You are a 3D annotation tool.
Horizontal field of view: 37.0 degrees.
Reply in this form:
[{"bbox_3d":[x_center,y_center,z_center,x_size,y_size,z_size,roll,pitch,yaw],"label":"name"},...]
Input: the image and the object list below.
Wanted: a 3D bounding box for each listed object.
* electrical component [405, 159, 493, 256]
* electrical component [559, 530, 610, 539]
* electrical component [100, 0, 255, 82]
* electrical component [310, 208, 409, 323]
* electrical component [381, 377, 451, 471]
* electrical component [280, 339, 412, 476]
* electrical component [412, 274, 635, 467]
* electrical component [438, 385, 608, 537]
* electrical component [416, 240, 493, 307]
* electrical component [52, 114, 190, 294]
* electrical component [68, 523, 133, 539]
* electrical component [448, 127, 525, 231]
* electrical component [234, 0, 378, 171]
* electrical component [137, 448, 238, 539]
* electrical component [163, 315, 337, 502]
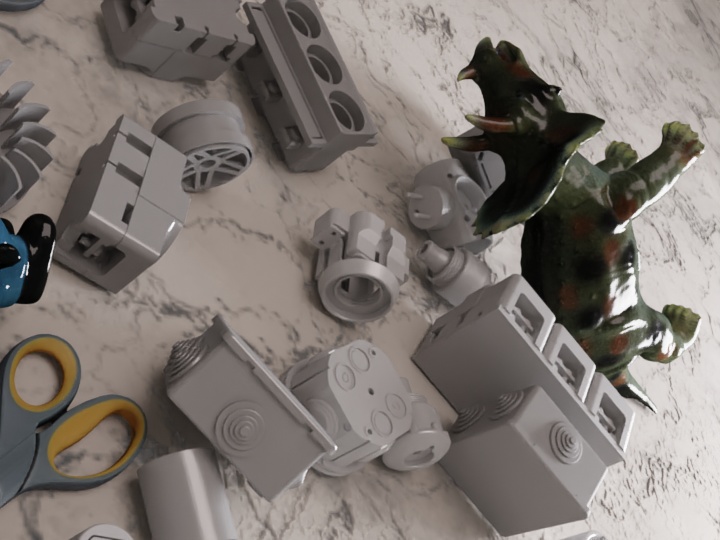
[{"bbox_3d":[0.067,-0.051,0.896,0.079,0.044,0.077,3,61,-48],"label":"electrical component"},{"bbox_3d":[0.161,0.222,0.791,0.055,0.047,0.055,29,44,-32],"label":"electrical component"},{"bbox_3d":[-0.129,-0.169,0.751,0.089,0.056,0.050,4,61,-48],"label":"electrical component"},{"bbox_3d":[0.000,0.000,0.769,0.078,0.058,0.057,35,38,-27],"label":"electrical component"},{"bbox_3d":[0.033,0.103,0.739,0.048,0.048,0.062,21,38,-38],"label":"electrical component"},{"bbox_3d":[-0.010,0.088,0.694,0.080,0.051,0.080,29,44,-32],"label":"electrical component"},{"bbox_3d":[0.127,0.087,0.820,0.150,0.089,0.061,49,36,-10],"label":"electrical component"},{"bbox_3d":[0.114,0.135,0.762,0.099,0.100,0.048,50,49,-8],"label":"electrical component"},{"bbox_3d":[0.073,0.000,0.865,0.062,0.043,0.043,37,40,-23],"label":"electrical component"},{"bbox_3d":[-0.140,-0.037,0.641,0.056,0.050,0.089,34,41,-27],"label":"electrical component"},{"bbox_3d":[-0.132,0.143,0.498,0.044,0.065,0.044,29,44,-32],"label":"electrical component"},{"bbox_3d":[0.126,-0.082,0.949,0.096,0.062,0.061,65,-13,-25],"label":"electrical component"},{"bbox_3d":[-0.046,-0.141,0.819,0.079,0.063,0.121,-9,70,-52],"label":"electrical component"},{"bbox_3d":[-0.088,0.140,0.570,0.043,0.043,0.081,5,60,-48],"label":"electrical component"},{"bbox_3d":[-0.066,0.077,0.606,0.099,0.048,0.100,49,-6,-10],"label":"electrical component"}]
